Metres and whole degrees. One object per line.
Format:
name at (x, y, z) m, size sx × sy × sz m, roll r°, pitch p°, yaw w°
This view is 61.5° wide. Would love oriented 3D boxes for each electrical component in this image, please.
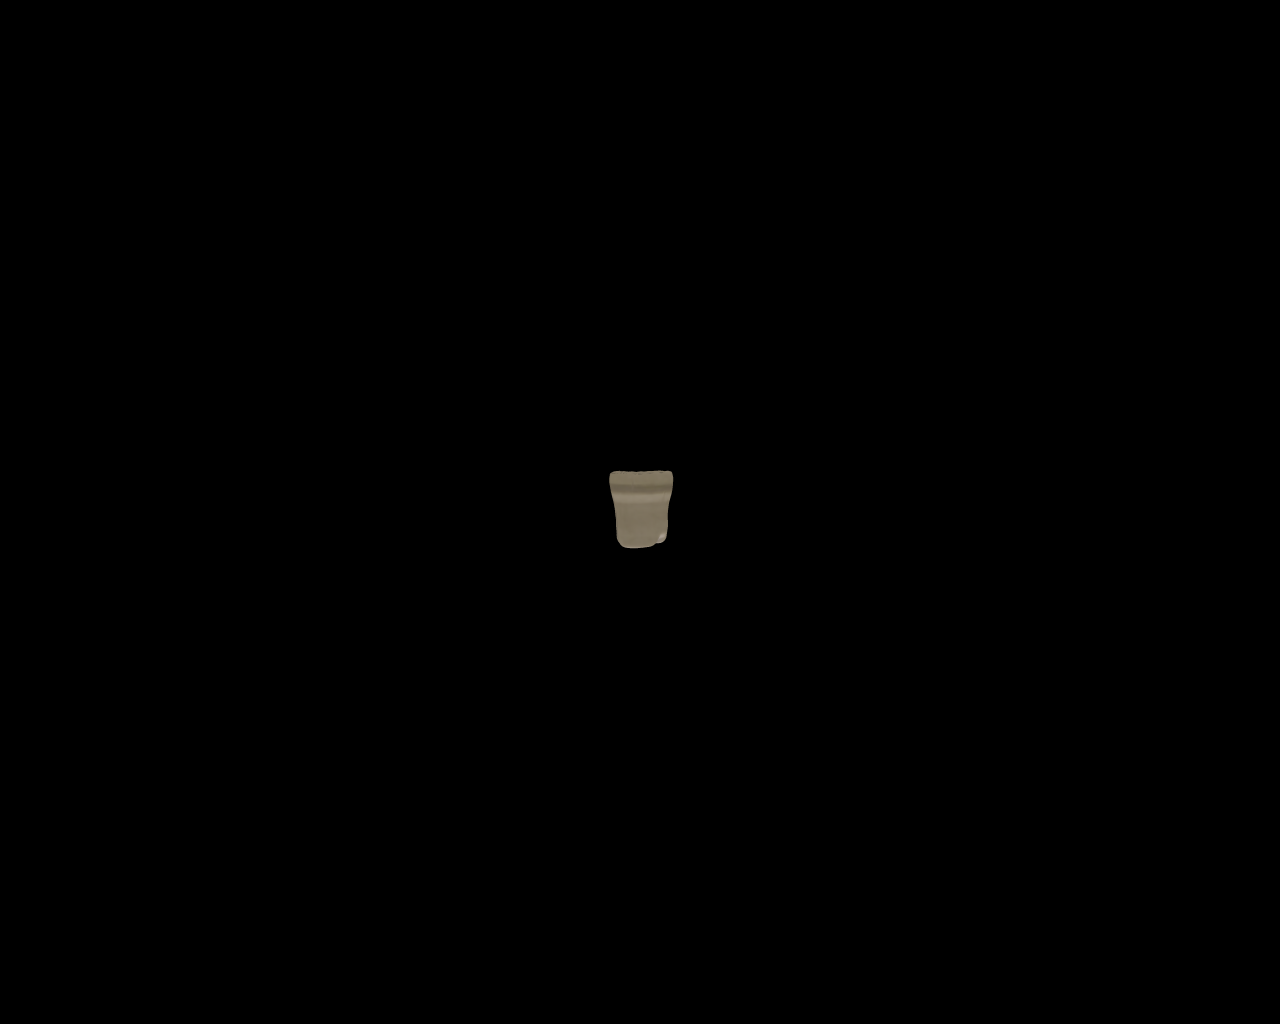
electrical component at (0.001, -0.003, 0.650) m, size 0.040 × 0.046 × 0.040 m, roll 0°, pitch 5°, yaw 0°
